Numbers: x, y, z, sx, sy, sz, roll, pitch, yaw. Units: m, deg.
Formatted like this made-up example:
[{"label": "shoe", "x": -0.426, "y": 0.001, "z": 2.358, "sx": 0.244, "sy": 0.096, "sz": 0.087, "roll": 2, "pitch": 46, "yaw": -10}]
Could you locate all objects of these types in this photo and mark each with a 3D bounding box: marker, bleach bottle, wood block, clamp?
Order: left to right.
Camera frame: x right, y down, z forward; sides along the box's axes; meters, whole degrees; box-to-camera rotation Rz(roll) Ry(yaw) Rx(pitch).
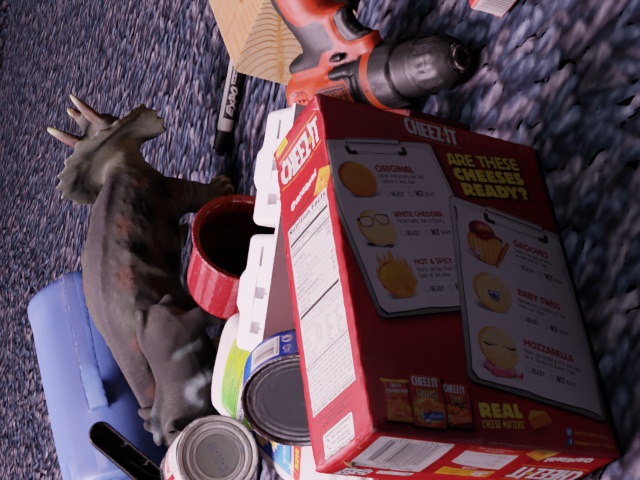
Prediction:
[{"label": "clamp", "x": -0.137, "y": 0.237, "z": 1.003, "sx": 0.120, "sy": 0.171, "sz": 0.039, "roll": 6, "pitch": 49, "yaw": 51}, {"label": "marker", "x": -0.100, "y": -0.153, "z": 1.186, "sx": 0.020, "sy": 0.020, "sz": 0.121, "roll": 24, "pitch": 103, "yaw": 64}, {"label": "wood block", "x": -0.048, "y": -0.244, "z": 1.032, "sx": 0.091, "sy": 0.090, "sz": 0.206, "roll": -62, "pitch": 31, "yaw": 32}, {"label": "bleach bottle", "x": -0.012, "y": 0.142, "z": 0.860, "sx": 0.251, "sy": 0.068, "sz": 0.102, "roll": 29, "pitch": 108, "yaw": 60}]

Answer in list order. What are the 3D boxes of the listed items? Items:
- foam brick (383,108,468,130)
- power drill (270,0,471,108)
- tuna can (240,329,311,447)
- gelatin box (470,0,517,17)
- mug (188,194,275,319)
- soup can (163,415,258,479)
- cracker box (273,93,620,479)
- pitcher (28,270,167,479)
[{"label": "foam brick", "x": 0.067, "y": -0.053, "z": 0.774, "sx": 0.051, "sy": 0.052, "sz": 0.078, "roll": 13, "pitch": 92, "yaw": 64}, {"label": "power drill", "x": 0.012, "y": -0.181, "z": 0.803, "sx": 0.185, "sy": 0.057, "sz": 0.187, "roll": -7, "pitch": 115, "yaw": 49}, {"label": "tuna can", "x": -0.013, "y": 0.106, "z": 0.763, "sx": 0.033, "sy": 0.086, "sz": 0.086, "roll": -91, "pitch": 23, "yaw": -57}, {"label": "gelatin box", "x": 0.131, "y": -0.208, "z": 0.721, "sx": 0.089, "sy": 0.030, "sz": 0.073, "roll": -50, "pitch": 38, "yaw": 46}, {"label": "mug", "x": -0.071, "y": 0.010, "z": 0.970, "sx": 0.082, "sy": 0.093, "sz": 0.117, "roll": 113, "pitch": 180, "yaw": -53}, {"label": "soup can", "x": -0.092, "y": 0.184, "z": 0.884, "sx": 0.102, "sy": 0.068, "sz": 0.068, "roll": 127, "pitch": 146, "yaw": -68}, {"label": "cracker box", "x": 0.066, "y": 0.033, "z": 0.619, "sx": 0.072, "sy": 0.164, "sz": 0.214, "roll": -48, "pitch": 41, "yaw": 45}, {"label": "pitcher", "x": -0.234, "y": 0.158, "z": 1.138, "sx": 0.145, "sy": 0.149, "sz": 0.243, "roll": -39, "pitch": 52, "yaw": 28}]
